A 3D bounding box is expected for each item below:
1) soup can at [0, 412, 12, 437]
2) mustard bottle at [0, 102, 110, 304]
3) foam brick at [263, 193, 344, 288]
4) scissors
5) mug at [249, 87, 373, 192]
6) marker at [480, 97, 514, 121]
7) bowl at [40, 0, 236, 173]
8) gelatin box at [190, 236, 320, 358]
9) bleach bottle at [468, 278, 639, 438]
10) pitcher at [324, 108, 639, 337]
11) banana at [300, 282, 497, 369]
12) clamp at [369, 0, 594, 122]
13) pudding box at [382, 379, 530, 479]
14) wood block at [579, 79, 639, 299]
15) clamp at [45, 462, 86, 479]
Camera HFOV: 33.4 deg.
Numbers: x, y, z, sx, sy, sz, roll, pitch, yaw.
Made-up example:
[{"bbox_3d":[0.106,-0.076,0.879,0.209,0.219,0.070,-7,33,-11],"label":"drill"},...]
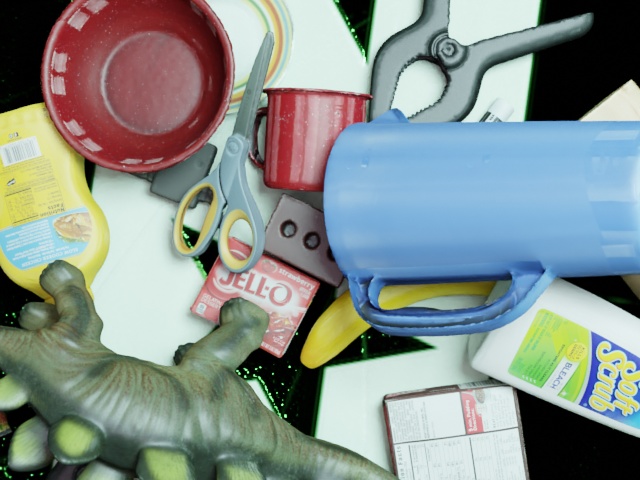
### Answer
[{"bbox_3d":[-0.311,0.128,0.899,0.068,0.068,0.102,-22,88,1],"label":"soup can"},{"bbox_3d":[-0.230,-0.015,0.904,0.096,0.058,0.191,-16,88,2],"label":"mustard bottle"},{"bbox_3d":[-0.006,0.001,0.899,0.078,0.051,0.053,26,90,2],"label":"foam brick"},{"bbox_3d":[-0.057,-0.058,0.863,0.096,0.016,0.202,41,115,19],"label":"scissors"},{"bbox_3d":[-0.015,-0.082,0.890,0.117,0.093,0.081,6,94,32],"label":"mug"},{"bbox_3d":[0.122,-0.069,0.912,0.020,0.020,0.121,38,90,2],"label":"marker"},{"bbox_3d":[-0.145,-0.134,0.884,0.162,0.055,0.162,0,90,6],"label":"bowl"},{"bbox_3d":[-0.055,0.048,0.910,0.089,0.030,0.073,28,90,2],"label":"gelatin box"},{"bbox_3d":[0.253,0.106,0.869,0.250,0.068,0.103,23,113,-4],"label":"bleach bottle"},{"bbox_3d":[0.132,-0.019,0.797,0.243,0.144,0.149,0,112,30],"label":"pitcher"},{"bbox_3d":[0.072,0.052,0.902,0.198,0.037,0.069,-15,88,2],"label":"banana"},{"bbox_3d":[0.119,-0.158,0.905,0.164,0.036,0.210,32,92,3],"label":"clamp"},{"bbox_3d":[0.114,0.169,0.897,0.113,0.039,0.090,-8,89,4],"label":"pudding box"},{"bbox_3d":[0.275,-0.017,0.869,0.090,0.091,0.206,-39,87,0],"label":"wood block"},{"bbox_3d":[-0.181,0.196,0.908,0.120,0.039,0.171,7,95,6],"label":"clamp"}]
